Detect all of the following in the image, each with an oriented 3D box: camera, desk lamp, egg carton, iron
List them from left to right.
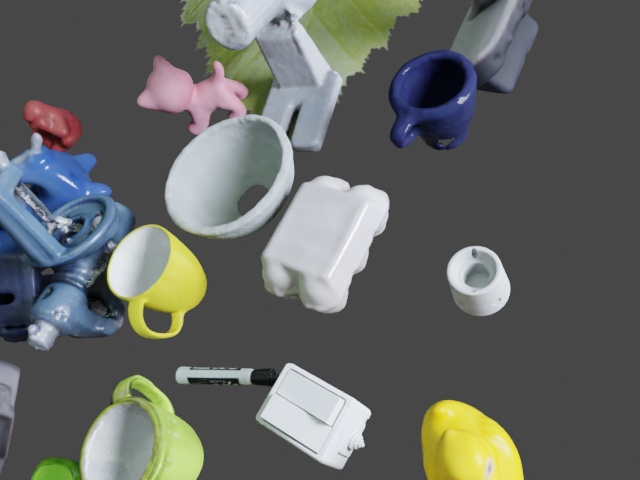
[{"bbox_3d":[-0.450,0.215,0.678,0.136,0.101,0.143,-16,57,15],"label":"camera"},{"bbox_3d":[-0.422,-0.033,0.779,0.258,0.142,0.118,-39,54,0],"label":"iron"},{"bbox_3d":[-0.050,-0.248,0.690,0.117,0.214,0.203,3,64,26],"label":"desk lamp"},{"bbox_3d":[0.006,0.002,0.613,0.107,0.070,0.150,17,71,31],"label":"egg carton"}]

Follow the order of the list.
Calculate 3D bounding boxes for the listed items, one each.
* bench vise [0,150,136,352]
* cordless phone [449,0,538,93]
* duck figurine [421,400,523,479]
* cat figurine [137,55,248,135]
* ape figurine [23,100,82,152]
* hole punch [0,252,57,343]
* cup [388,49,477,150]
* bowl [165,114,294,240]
[{"bbox_3d":[-0.298,0.009,0.652,0.121,0.220,0.207,-23,56,11],"label":"bench vise"},{"bbox_3d":[0.171,-0.261,0.616,0.093,0.186,0.148,11,68,29],"label":"cordless phone"},{"bbox_3d":[0.116,0.173,0.457,0.077,0.086,0.104,-32,54,5],"label":"duck figurine"},{"bbox_3d":[-0.178,-0.206,0.783,0.127,0.118,0.067,-16,57,16],"label":"cat figurine"},{"bbox_3d":[-0.423,-0.181,0.895,0.077,0.092,0.076,27,76,33],"label":"ape figurine"},{"bbox_3d":[-0.388,0.075,0.735,0.108,0.091,0.101,-8,60,20],"label":"hole punch"},{"bbox_3d":[0.122,-0.131,0.620,0.091,0.095,0.118,28,77,34],"label":"cup"},{"bbox_3d":[-0.098,-0.064,0.693,0.167,0.075,0.167,-11,59,19],"label":"bowl"}]
